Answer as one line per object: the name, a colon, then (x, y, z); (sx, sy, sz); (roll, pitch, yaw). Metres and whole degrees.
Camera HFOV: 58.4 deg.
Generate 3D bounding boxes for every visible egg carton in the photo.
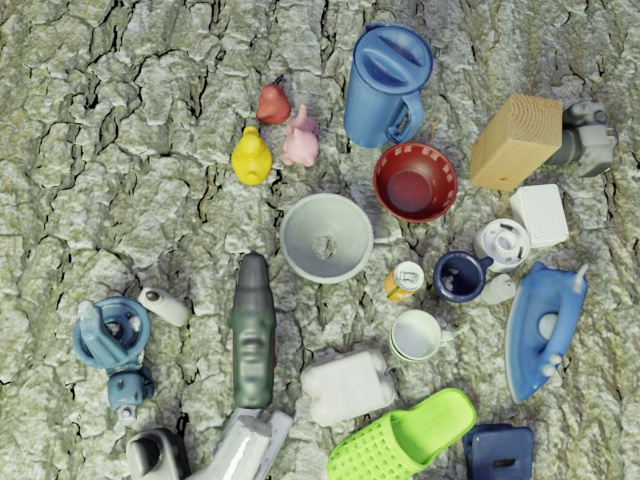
egg carton: (0.047, 0.247, 0.972); (0.150, 0.069, 0.107); (-17, 76, -9)

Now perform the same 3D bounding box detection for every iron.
iron: (0.400, 0.159, 0.991); (0.118, 0.141, 0.258); (21, 74, 1)

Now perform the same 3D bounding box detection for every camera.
camera: (0.495, -0.202, 1.121); (0.137, 0.101, 0.143); (-3, 75, -6)

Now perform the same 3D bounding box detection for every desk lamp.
desk lamp: (-0.128, 0.338, 0.855); (0.118, 0.213, 0.203); (27, 74, 3)

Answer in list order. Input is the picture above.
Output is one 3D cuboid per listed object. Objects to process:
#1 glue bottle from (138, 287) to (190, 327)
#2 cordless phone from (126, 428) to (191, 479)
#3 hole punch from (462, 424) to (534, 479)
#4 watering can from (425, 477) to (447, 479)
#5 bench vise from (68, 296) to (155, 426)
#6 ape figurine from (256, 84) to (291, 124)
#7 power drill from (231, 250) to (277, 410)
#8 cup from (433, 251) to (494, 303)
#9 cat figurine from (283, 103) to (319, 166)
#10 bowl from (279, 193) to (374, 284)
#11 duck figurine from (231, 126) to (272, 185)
glue bottle: (-0.260, 0.102, 0.931); (0.078, 0.173, 0.037); (24, 74, 2)
cordless phone: (-0.250, 0.359, 0.854); (0.094, 0.185, 0.147); (-21, 77, -10)
hole punch: (0.300, 0.360, 0.952); (0.108, 0.091, 0.101); (-4, 75, -6)
watering can: (0.212, 0.425, 0.872); (0.173, 0.194, 0.101); (0, 74, -5)
bench vise: (-0.308, 0.171, 0.883); (0.121, 0.219, 0.207); (-31, 79, -12)
ape figurine: (-0.092, -0.265, 1.091); (0.076, 0.092, 0.078); (41, 75, 7)
power drill: (-0.105, 0.150, 0.913); (0.075, 0.208, 0.229); (-1, 74, -5)
cup: (0.249, 0.067, 1.027); (0.118, 0.095, 0.091); (-27, 78, -12)
cat figurine: (-0.034, -0.189, 1.062); (0.067, 0.117, 0.128); (4, 74, -4)
bowl: (0.009, 0.004, 1.034); (0.167, 0.074, 0.167); (1, 74, -5)
duck figurine: (-0.127, -0.160, 1.062); (0.077, 0.086, 0.104); (-1, 74, -5)
